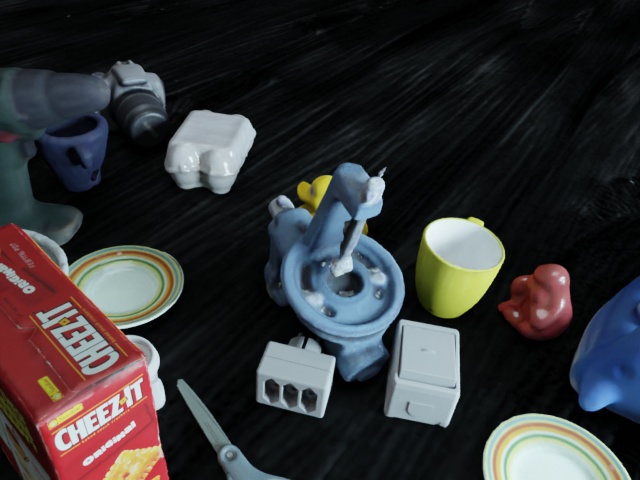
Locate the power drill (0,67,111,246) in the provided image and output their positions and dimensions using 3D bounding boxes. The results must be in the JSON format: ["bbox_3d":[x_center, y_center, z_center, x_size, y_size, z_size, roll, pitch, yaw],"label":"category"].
[{"bbox_3d":[-0.336,-0.096,0.642,0.229,0.208,0.075,5,39,-1],"label":"power drill"}]

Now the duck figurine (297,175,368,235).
[{"bbox_3d":[0.013,-0.038,0.718,0.104,0.086,0.078,22,41,18],"label":"duck figurine"}]

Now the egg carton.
[{"bbox_3d":[-0.155,-0.131,0.821,0.107,0.069,0.150,8,39,2],"label":"egg carton"}]

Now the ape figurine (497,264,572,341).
[{"bbox_3d":[0.241,0.063,0.622,0.076,0.092,0.078,17,40,13],"label":"ape figurine"}]

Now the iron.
[{"bbox_3d":[0.347,0.076,0.581,0.118,0.141,0.259,23,42,20],"label":"iron"}]

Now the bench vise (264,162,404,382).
[{"bbox_3d":[-0.003,0.007,0.554,0.206,0.220,0.122,33,46,29],"label":"bench vise"}]

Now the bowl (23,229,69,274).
[{"bbox_3d":[-0.326,0.064,0.553,0.167,0.075,0.167,4,39,-3],"label":"bowl"}]

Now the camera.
[{"bbox_3d":[-0.293,-0.202,0.864,0.143,0.101,0.136,-17,44,-26],"label":"camera"}]

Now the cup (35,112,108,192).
[{"bbox_3d":[-0.314,-0.105,0.747,0.092,0.095,0.117,-20,46,-29],"label":"cup"}]
